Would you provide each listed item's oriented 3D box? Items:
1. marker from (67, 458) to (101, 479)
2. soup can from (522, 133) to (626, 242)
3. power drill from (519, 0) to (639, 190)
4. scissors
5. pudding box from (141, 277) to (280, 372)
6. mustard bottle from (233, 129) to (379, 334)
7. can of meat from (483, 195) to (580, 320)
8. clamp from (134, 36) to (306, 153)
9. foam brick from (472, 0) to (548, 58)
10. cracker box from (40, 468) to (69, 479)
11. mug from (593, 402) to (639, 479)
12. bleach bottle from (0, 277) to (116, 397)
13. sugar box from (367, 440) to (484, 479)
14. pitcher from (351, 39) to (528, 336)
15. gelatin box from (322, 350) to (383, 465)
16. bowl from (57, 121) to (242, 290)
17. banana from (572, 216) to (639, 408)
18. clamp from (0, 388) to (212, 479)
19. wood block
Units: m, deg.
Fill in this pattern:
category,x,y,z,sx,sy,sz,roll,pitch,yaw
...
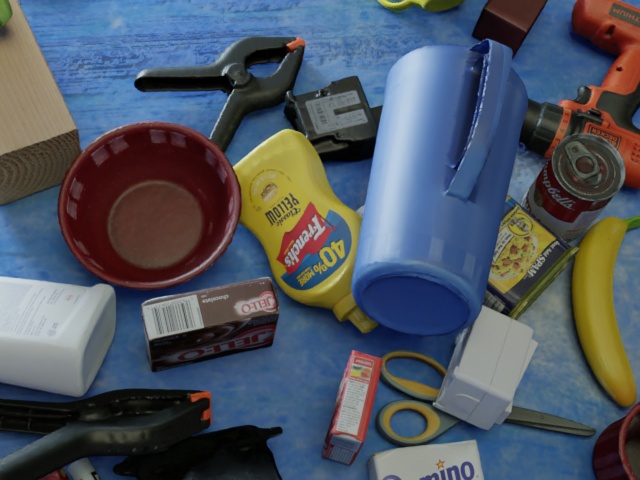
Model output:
category,x,y,z,sx,sy,sz,roll,pitch,yaw
marker,-0.167,0.232,0.872,0.020,0.020,0.121,-32,74,-19
soup can,0.234,-0.046,0.995,0.068,0.102,0.068,3,67,-6
power drill,0.268,-0.157,1.074,0.184,0.057,0.187,23,69,-1
scissors,0.137,0.163,0.939,0.202,0.016,0.096,26,64,5
pudding box,-0.094,0.073,0.911,0.113,0.090,0.039,-10,67,-10
mustard bottle,-0.007,0.001,0.960,0.096,0.058,0.192,-38,75,15
can of meat,0.173,0.020,0.985,0.084,0.057,0.102,42,68,13
clamp,-0.091,-0.156,1.038,0.120,0.039,0.171,44,63,7
foam brick,0.201,-0.239,1.103,0.051,0.053,0.078,30,68,6
cracker box,-0.259,0.293,0.806,0.164,0.072,0.214,-10,68,-12
mug,0.287,0.175,0.915,0.093,0.081,0.117,12,69,-3
bleach bottle,-0.307,0.065,0.899,0.251,0.068,0.102,10,35,4
sugar box,0.099,0.259,0.879,0.093,0.048,0.176,-6,69,-9
pitcher,0.104,-0.048,0.918,0.145,0.149,0.242,-6,51,27
gelatin box,0.026,0.142,0.896,0.030,0.089,0.073,15,65,1
bowl,-0.150,-0.024,0.961,0.162,0.055,0.162,1,69,-2
banana,0.267,0.054,0.992,0.069,0.037,0.197,12,66,-3
clamp,-0.193,0.149,0.869,0.209,0.165,0.036,-8,107,-30
wood block,-0.299,-0.149,0.982,0.090,0.090,0.206,-23,71,-16
